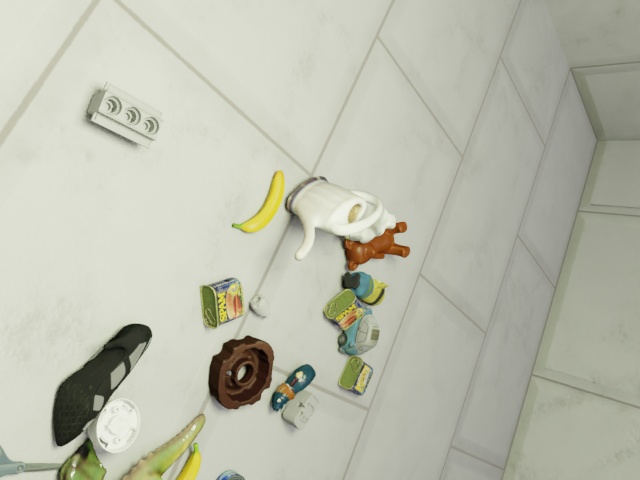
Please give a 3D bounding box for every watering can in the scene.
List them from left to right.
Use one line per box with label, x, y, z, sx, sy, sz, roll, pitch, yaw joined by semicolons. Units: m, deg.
watering can;0.004;-0.066;1.302;0.226;0.102;0.352;28;40;34

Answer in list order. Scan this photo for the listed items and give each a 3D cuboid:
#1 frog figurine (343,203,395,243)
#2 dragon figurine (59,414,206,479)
frog figurine;0.130;-0.062;1.480;0.160;0.140;0.120;-5;-24;-19
dragon figurine;-0.404;0.494;1.041;0.121;0.420;0.239;-13;-51;36
